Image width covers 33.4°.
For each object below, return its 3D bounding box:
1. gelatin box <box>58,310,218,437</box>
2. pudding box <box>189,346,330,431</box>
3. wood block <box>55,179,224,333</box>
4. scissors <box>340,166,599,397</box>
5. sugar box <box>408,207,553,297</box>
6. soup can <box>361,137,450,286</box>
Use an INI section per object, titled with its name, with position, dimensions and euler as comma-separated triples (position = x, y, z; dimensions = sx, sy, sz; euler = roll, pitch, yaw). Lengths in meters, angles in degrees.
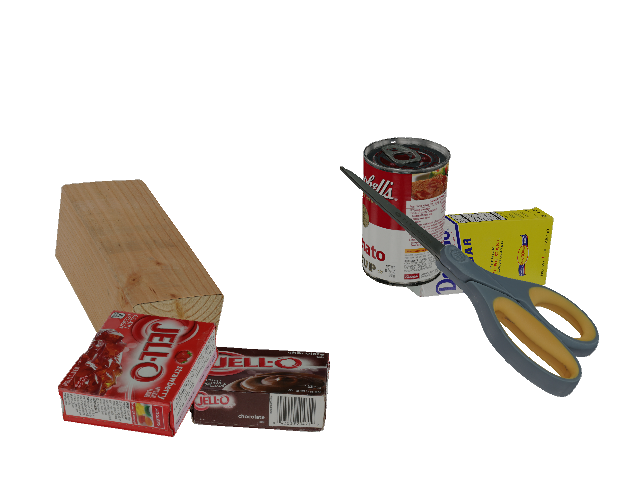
[gelatin box]
position = -0.112, 0.081, 0.672
dimensions = 0.073, 0.030, 0.089
euler = 6, 31, 13
[pudding box]
position = -0.049, 0.126, 0.916
dimensions = 0.113, 0.039, 0.090
euler = 5, 18, 1
[wood block]
position = -0.181, 0.032, 1.038
dimensions = 0.090, 0.091, 0.206
euler = -6, 36, -31
[scissors]
position = 0.101, 0.017, 0.679
dimensions = 0.096, 0.016, 0.202
euler = -8, 49, -43
[sugar box]
position = 0.194, 0.014, 1.301
dimensions = 0.176, 0.093, 0.048
euler = -6, 21, -22
[soup can]
position = 0.067, -0.023, 0.850
dimensions = 0.068, 0.102, 0.068
euler = 0, 27, 0
